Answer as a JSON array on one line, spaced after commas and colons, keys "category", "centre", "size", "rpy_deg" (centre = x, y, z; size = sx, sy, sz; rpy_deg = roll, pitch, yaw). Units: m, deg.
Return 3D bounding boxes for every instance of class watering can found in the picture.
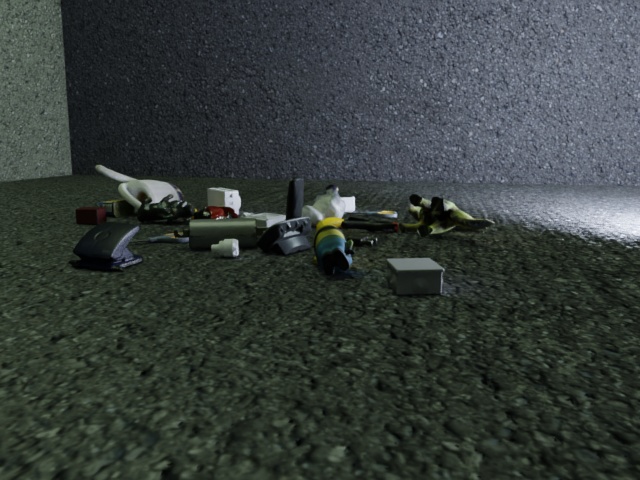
[{"category": "watering can", "centre": [-0.642, -0.181, 1.877], "size": [0.351, 0.102, 0.225], "rpy_deg": [37, 20, 24]}]

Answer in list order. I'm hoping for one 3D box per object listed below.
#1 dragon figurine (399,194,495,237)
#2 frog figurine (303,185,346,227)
[{"category": "dragon figurine", "centre": [0.395, -0.062, 1.518], "size": [0.243, 0.121, 0.412], "rpy_deg": [2, 9, -37]}, {"category": "frog figurine", "centre": [0.005, -0.083, 1.651], "size": [0.137, 0.121, 0.163], "rpy_deg": [-7, 39, 40]}]
